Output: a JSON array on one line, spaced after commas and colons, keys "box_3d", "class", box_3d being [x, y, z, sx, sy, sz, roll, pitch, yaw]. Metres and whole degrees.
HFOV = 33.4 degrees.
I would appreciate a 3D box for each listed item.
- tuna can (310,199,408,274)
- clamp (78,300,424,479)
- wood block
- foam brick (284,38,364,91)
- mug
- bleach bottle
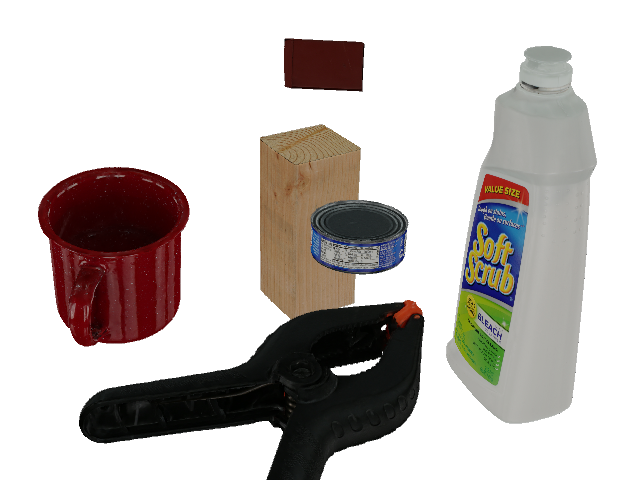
[{"box_3d": [0.034, -0.003, 0.938, 0.086, 0.034, 0.086, 1, 26, -1], "class": "tuna can"}, {"box_3d": [-0.007, 0.079, 0.477, 0.171, 0.039, 0.120, -23, 48, -29], "class": "clamp"}, {"box_3d": [-0.015, -0.021, 1.275, 0.090, 0.206, 0.090, -15, 32, -27], "class": "wood block"}, {"box_3d": [0.003, -0.184, 1.119, 0.078, 0.051, 0.053, 1, 11, -10], "class": "foam brick"}, {"box_3d": [-0.133, 0.019, 0.678, 0.093, 0.081, 0.117, 8, 38, 3], "class": "mug"}, {"box_3d": [0.133, -0.006, 0.701, 0.068, 0.251, 0.103, -12, 32, -18], "class": "bleach bottle"}]
